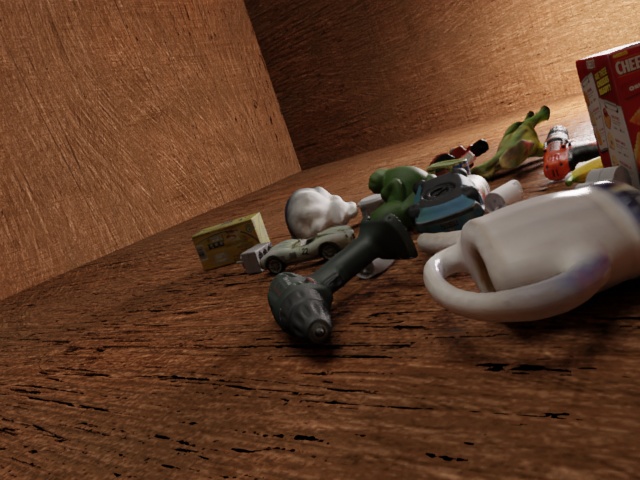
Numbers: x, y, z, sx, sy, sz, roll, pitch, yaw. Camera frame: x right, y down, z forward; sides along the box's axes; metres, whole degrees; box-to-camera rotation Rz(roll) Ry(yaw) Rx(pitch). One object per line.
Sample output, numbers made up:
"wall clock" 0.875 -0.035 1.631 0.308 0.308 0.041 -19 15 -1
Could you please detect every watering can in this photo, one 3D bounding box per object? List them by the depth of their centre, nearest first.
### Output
"watering can" 0.217 0.005 0.566 0.224 0.103 0.351 -17 10 6

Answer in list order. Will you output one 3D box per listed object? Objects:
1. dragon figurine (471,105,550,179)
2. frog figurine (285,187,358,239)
"dragon figurine" 0.448 -0.214 1.269 0.243 0.122 0.411 -27 3 1
"frog figurine" 0.004 -0.060 1.196 0.159 0.120 0.141 -5 48 22
